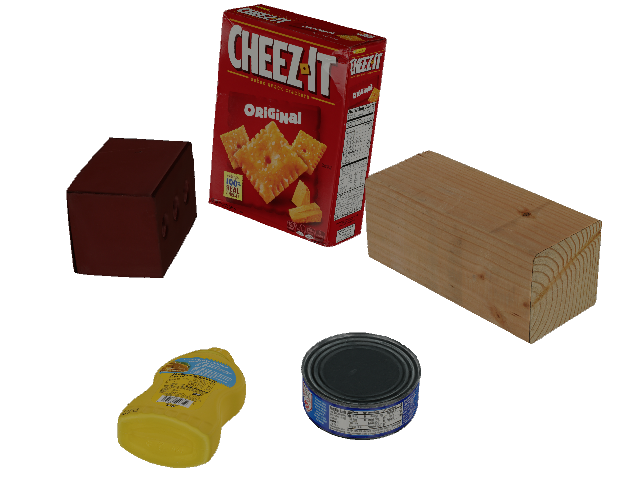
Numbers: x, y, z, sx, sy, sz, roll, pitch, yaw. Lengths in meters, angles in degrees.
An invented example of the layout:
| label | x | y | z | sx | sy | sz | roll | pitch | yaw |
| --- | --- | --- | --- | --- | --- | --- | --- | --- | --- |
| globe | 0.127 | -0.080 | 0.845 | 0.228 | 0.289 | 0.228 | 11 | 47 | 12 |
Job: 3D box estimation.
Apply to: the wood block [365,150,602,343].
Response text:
| label | x | y | z | sx | sy | sz | roll | pitch | yaw |
| --- | --- | --- | --- | --- | --- | --- | --- | --- | --- |
| wood block | 0.143 | -0.001 | 0.976 | 0.090 | 0.090 | 0.206 | -25 | 36 | -32 |

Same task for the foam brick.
| label | x | y | z | sx | sy | sz | roll | pitch | yaw |
| --- | --- | --- | --- | --- | --- | --- | --- | --- | --- |
| foam brick | -0.106 | -0.020 | 0.609 | 0.051 | 0.053 | 0.078 | 5 | 30 | 8 |

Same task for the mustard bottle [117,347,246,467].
| label | x | y | z | sx | sy | sz | roll | pitch | yaw |
| --- | --- | --- | --- | --- | --- | --- | --- | --- | --- |
| mustard bottle | -0.129 | 0.159 | 1.094 | 0.096 | 0.058 | 0.191 | 8 | 21 | 11 |

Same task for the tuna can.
| label | x | y | z | sx | sy | sz | roll | pitch | yaw |
| --- | --- | --- | --- | --- | --- | --- | --- | --- | --- |
| tuna can | 0.029 | 0.104 | 0.770 | 0.086 | 0.034 | 0.086 | 0 | 31 | 0 |

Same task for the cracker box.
| label | x | y | z | sx | sy | sz | roll | pitch | yaw |
| --- | --- | --- | --- | --- | --- | --- | --- | --- | --- |
| cracker box | -0.030 | -0.118 | 1.099 | 0.164 | 0.214 | 0.071 | 22 | 28 | 30 |
